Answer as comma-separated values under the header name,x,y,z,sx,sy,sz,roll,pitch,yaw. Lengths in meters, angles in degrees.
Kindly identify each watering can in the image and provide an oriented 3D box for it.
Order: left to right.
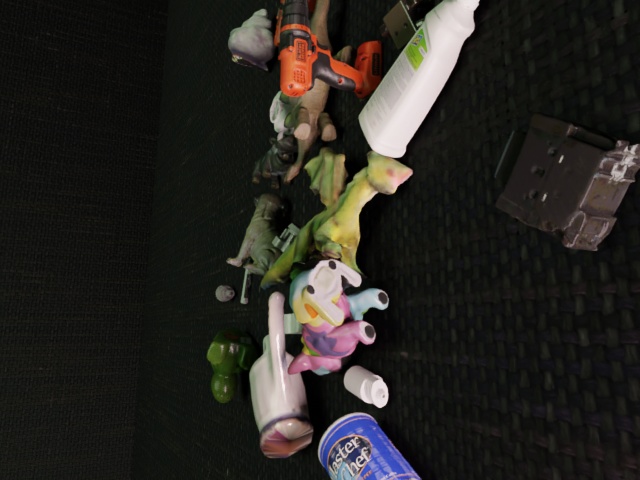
name,x,y,z,sx,sy,sz,roll,pitch,yaw
watering can,-0.079,0.273,0.985,0.339,0.104,0.229,98,160,-47

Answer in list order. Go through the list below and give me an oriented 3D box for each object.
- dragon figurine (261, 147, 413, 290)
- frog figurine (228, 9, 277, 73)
name,x,y,z,sx,sy,sz,roll,pitch,yaw
dragon figurine,0.003,-0.047,0.933,0.406,0.121,0.247,-17,60,50
frog figurine,-0.173,-0.550,1.386,0.138,0.122,0.159,20,94,28
